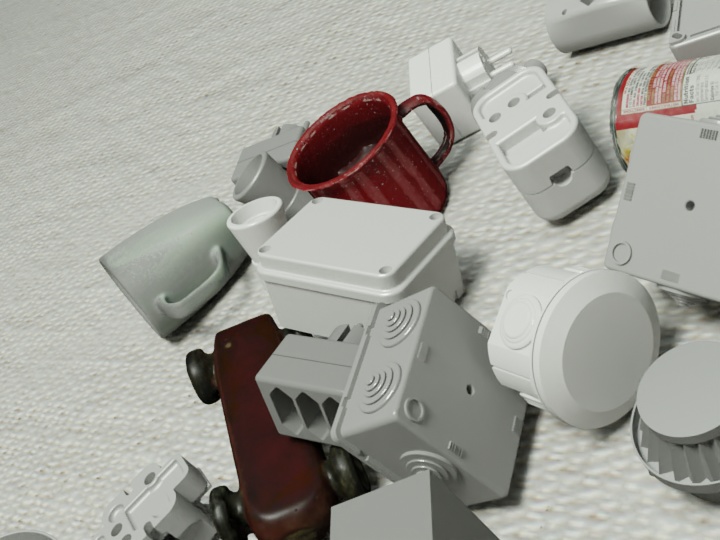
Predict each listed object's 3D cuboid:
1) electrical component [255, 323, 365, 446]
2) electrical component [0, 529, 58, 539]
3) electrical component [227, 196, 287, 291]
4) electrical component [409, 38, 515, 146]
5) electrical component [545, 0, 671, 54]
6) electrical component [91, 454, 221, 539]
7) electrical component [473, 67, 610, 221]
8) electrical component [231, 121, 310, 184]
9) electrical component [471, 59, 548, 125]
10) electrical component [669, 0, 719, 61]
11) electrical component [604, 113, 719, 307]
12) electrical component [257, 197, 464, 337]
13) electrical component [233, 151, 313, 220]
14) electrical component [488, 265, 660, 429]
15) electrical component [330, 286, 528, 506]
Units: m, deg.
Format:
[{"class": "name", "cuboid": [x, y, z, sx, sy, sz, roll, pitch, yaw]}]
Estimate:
[{"class": "electrical component", "cuboid": [-0.009, 0.057, 0.618, 0.066, 0.047, 0.076, 6, 41, 31]}, {"class": "electrical component", "cuboid": [-0.217, 0.219, 0.688, 0.099, 0.064, 0.099, -26, 37, 22]}, {"class": "electrical component", "cuboid": [-0.066, -0.016, 0.796, 0.044, 0.065, 0.044, -18, 26, 10]}, {"class": "electrical component", "cuboid": [0.081, -0.142, 0.806, 0.077, 0.047, 0.065, -26, 37, 22]}, {"class": "electrical component", "cuboid": [0.181, -0.197, 0.771, 0.077, 0.043, 0.079, -8, 46, 39]}, {"class": "electrical component", "cuboid": [-0.117, 0.160, 0.660, 0.078, 0.057, 0.058, -46, 33, -5]}, {"class": "electrical component", "cuboid": [0.117, -0.079, 0.688, 0.054, 0.059, 0.095, -34, 35, 12]}, {"class": "electrical component", "cuboid": [-0.060, -0.095, 0.895, 0.066, 0.047, 0.076, -16, 42, 33]}, {"class": "electrical component", "cuboid": [0.111, -0.123, 0.760, 0.048, 0.048, 0.062, 3, 47, 46]}, {"class": "electrical component", "cuboid": [0.241, -0.144, 0.636, 0.096, 0.061, 0.061, -14, 43, 35]}, {"class": "electrical component", "cuboid": [0.178, -0.030, 0.541, 0.100, 0.048, 0.099, 21, 101, 47]}, {"class": "electrical component", "cuboid": [0.000, 0.000, 0.686, 0.113, 0.057, 0.078, 10, 41, 35]}, {"class": "electrical component", "cuboid": [-0.060, -0.057, 0.837, 0.044, 0.065, 0.044, -45, 25, 28]}, {"class": "electrical component", "cuboid": [0.110, 0.037, 0.551, 0.080, 0.080, 0.051, -51, 29, -13]}, {"class": "electrical component", "cuboid": [0.042, 0.068, 0.567, 0.048, 0.100, 0.099, -26, 35, 45]}]
